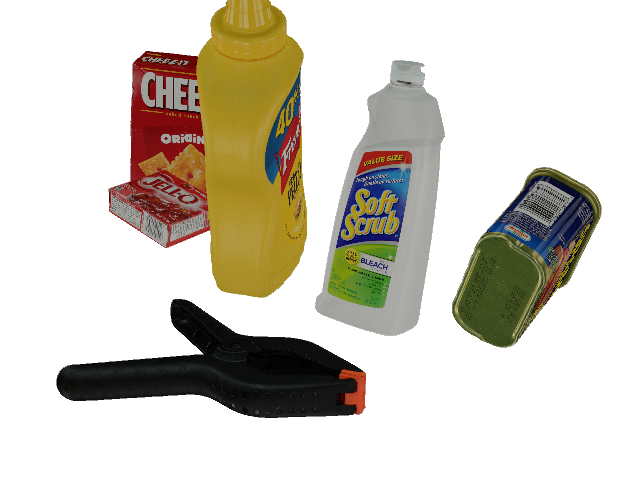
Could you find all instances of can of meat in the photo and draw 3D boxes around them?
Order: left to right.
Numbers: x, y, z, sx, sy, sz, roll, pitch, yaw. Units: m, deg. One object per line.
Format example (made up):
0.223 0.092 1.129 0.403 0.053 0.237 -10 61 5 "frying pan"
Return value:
0.140 0.014 0.733 0.057 0.102 0.083 32 49 18 "can of meat"

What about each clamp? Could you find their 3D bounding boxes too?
-0.063 0.088 0.786 0.210 0.036 0.164 6 20 16 "clamp"

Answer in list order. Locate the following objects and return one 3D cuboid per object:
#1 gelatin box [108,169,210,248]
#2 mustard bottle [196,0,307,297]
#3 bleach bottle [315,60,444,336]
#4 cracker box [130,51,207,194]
-0.152 -0.033 1.044 0.089 0.030 0.073 30 36 31 "gelatin box"
-0.039 -0.064 0.622 0.058 0.192 0.096 9 44 10 "mustard bottle"
0.059 -0.043 1.000 0.103 0.251 0.067 17 20 31 "bleach bottle"
-0.155 -0.122 1.359 0.164 0.214 0.072 7 23 4 "cracker box"
